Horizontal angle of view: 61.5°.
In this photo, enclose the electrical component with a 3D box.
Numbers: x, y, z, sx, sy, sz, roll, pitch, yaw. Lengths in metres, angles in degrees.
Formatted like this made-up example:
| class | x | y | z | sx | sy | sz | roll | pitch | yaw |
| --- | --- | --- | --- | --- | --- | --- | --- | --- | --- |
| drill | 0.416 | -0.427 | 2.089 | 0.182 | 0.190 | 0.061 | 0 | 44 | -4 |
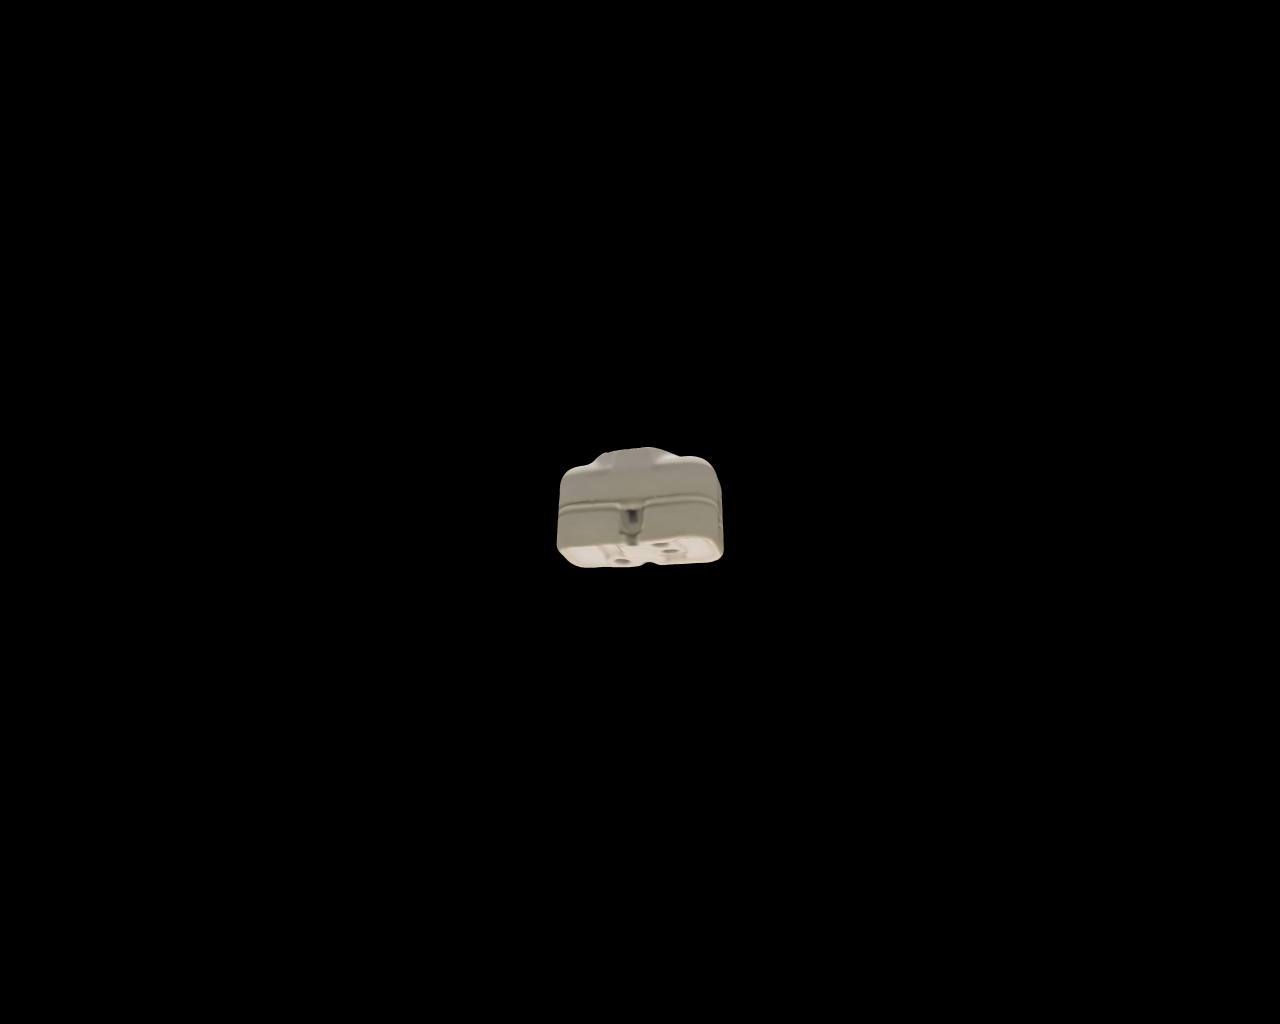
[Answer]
| class | x | y | z | sx | sy | sz | roll | pitch | yaw |
| --- | --- | --- | --- | --- | --- | --- | --- | --- | --- |
| electrical component | 0.001 | -0.003 | 0.650 | 0.095 | 0.059 | 0.053 | -4 | -19 | 12 |
